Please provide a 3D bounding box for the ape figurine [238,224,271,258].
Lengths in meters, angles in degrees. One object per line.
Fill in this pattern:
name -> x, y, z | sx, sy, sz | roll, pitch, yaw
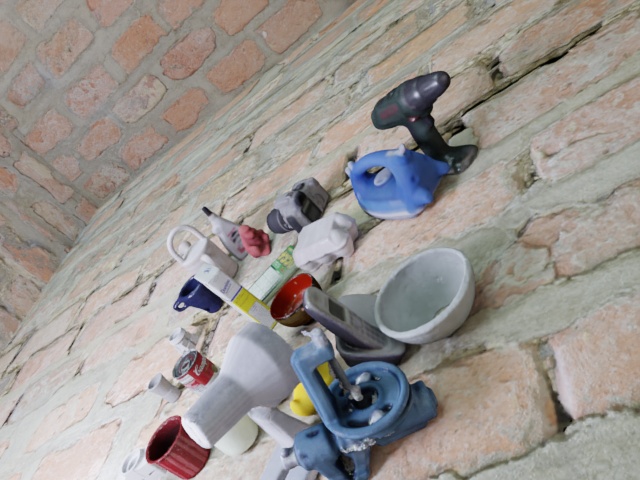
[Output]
ape figurine -> -0.171, -0.002, 1.460 | 0.076, 0.092, 0.078 | -8, 44, 51

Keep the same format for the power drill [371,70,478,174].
power drill -> 0.209, -0.223, 1.103 | 0.228, 0.209, 0.076 | 2, 52, 56

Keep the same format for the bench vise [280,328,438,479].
bench vise -> 0.021, 0.218, 0.722 | 0.207, 0.220, 0.121 | -48, 27, -6

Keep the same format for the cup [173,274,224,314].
cup -> -0.295, 0.149, 1.416 | 0.118, 0.095, 0.091 | -47, 26, -4

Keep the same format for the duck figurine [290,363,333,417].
duck figurine -> -0.027, 0.226, 0.932 | 0.077, 0.086, 0.105 | -13, 41, 47

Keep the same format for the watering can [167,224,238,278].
watering can -> -0.319, 0.041, 1.494 | 0.172, 0.194, 0.101 | -15, 39, 45

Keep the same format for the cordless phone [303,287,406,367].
cordless phone -> 0.044, 0.111, 0.883 | 0.094, 0.185, 0.147 | -36, 28, 16

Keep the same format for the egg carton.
egg carton -> 0.011, 0.004, 1.216 | 0.150, 0.069, 0.107 | -25, 32, 34

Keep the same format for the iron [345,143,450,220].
iron -> 0.126, -0.125, 1.156 | 0.257, 0.142, 0.119 | -4, 47, 53

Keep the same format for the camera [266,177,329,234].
camera -> -0.068, -0.078, 1.413 | 0.136, 0.101, 0.143 | -19, 36, 41

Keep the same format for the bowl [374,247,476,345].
bowl -> 0.168, 0.095, 0.855 | 0.167, 0.075, 0.167 | -34, 28, 21

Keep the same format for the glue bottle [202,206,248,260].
glue bottle -> -0.249, -0.028, 1.516 | 0.037, 0.173, 0.078 | -5, 47, 52

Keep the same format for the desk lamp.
desk lamp -> -0.083, 0.255, 0.825 | 0.117, 0.214, 0.203 | -9, 43, 49
